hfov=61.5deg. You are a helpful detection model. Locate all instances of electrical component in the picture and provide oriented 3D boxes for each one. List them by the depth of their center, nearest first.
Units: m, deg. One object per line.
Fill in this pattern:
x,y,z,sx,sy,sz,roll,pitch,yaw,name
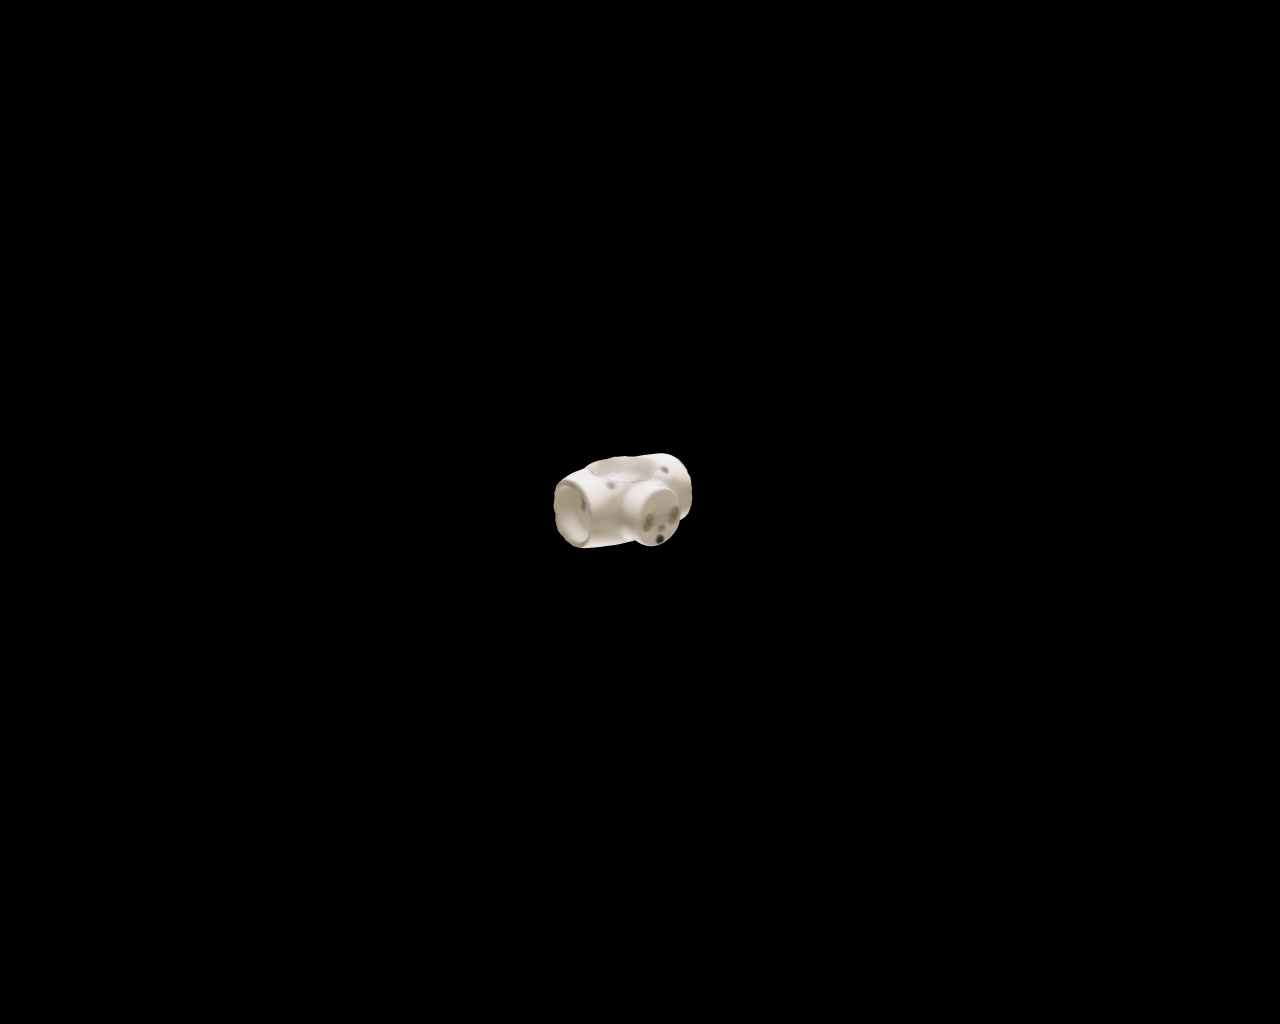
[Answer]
0.001,-0.003,0.650,0.077,0.044,0.079,-16,27,-34,electrical component
